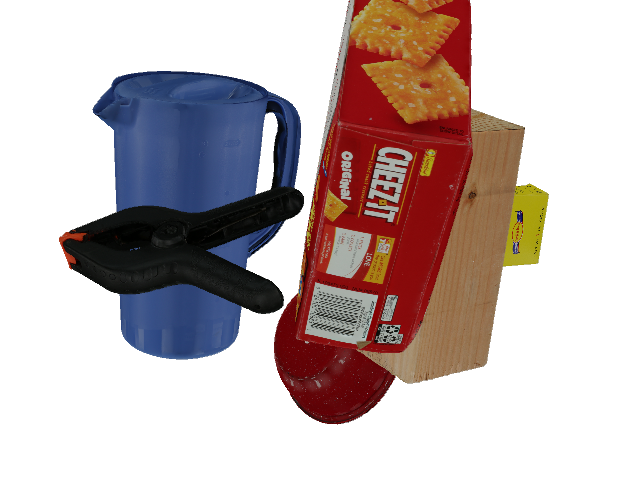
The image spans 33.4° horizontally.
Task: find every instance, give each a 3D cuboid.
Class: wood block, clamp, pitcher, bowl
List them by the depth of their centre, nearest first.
[{"bbox_3d":[-0.092,-0.001,0.746,0.171,0.039,0.120,7,35,14],"label":"clamp"},{"bbox_3d":[0.091,0.000,0.872,0.090,0.206,0.090,-7,23,-35],"label":"wood block"},{"bbox_3d":[-0.110,-0.024,0.948,0.149,0.243,0.144,10,20,13],"label":"pitcher"},{"bbox_3d":[0.005,0.100,1.069,0.162,0.162,0.055,0,-16,43],"label":"bowl"}]

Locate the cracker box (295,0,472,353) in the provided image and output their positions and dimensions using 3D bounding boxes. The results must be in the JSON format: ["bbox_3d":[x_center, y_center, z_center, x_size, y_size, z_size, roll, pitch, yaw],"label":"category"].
[{"bbox_3d":[0.040,-0.069,0.605,0.072,0.213,0.164,10,-44,-1],"label":"cracker box"}]

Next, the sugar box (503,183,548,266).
[{"bbox_3d":[0.180,-0.014,1.256,0.176,0.093,0.048,-6,21,-26],"label":"sugar box"}]
